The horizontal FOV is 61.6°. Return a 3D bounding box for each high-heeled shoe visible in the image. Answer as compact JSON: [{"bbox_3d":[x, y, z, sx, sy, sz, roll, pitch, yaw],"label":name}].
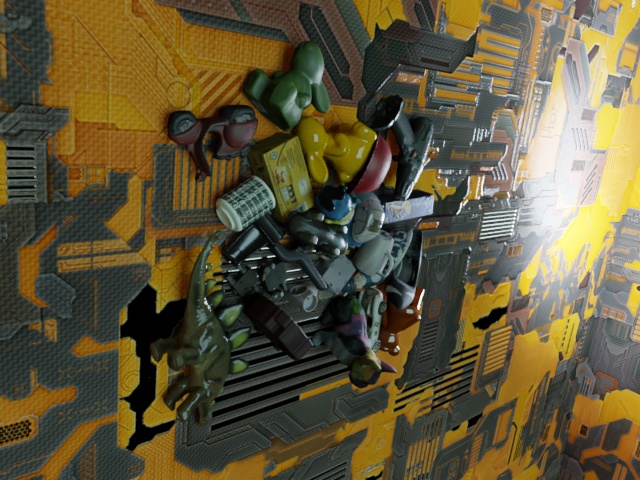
[{"bbox_3d":[0.240,0.074,1.434,0.086,0.249,0.145,24,116,-7],"label":"high-heeled shoe"}]

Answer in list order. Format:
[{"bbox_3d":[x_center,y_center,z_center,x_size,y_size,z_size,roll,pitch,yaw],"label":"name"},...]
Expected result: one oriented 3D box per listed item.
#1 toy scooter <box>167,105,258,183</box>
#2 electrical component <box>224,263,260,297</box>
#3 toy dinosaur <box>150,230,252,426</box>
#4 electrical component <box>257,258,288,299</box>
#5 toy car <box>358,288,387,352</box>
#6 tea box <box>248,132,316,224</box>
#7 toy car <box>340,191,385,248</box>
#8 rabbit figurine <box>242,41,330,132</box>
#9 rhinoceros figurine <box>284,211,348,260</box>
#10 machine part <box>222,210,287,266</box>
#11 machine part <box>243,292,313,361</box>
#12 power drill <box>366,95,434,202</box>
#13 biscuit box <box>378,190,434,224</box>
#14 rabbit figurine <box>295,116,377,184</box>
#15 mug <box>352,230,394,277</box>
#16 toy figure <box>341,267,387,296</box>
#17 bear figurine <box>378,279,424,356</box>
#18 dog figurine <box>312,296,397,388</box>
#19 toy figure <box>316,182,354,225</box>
[{"bbox_3d":[-0.198,-0.183,1.022,0.184,0.075,0.135,-17,115,-33],"label":"toy scooter"},{"bbox_3d":[-0.169,0.093,1.185,0.063,0.021,0.093,-48,132,-18],"label":"electrical component"},{"bbox_3d":[-0.243,0.209,1.112,0.198,0.105,0.470,-27,131,-41],"label":"toy dinosaur"},{"bbox_3d":[-0.106,0.087,1.223,0.078,0.045,0.102,-26,121,-32],"label":"electrical component"},{"bbox_3d":[0.131,0.227,1.468,0.056,0.074,0.201,-6,110,-44],"label":"toy car"},{"bbox_3d":[-0.081,-0.132,1.148,0.098,0.068,0.169,-33,125,-30],"label":"tea box"},{"bbox_3d":[0.103,-0.052,1.321,0.109,0.103,0.161,13,94,-43],"label":"toy car"},{"bbox_3d":[-0.040,-0.310,1.082,0.170,0.121,0.159,-56,140,-7],"label":"rabbit figurine"},{"bbox_3d":[-0.002,-0.004,1.178,0.190,0.112,0.073,30,68,-50],"label":"rhinoceros figurine"},{"bbox_3d":[-0.142,0.003,1.141,0.139,0.039,0.084,-37,109,-10],"label":"machine part"},{"bbox_3d":[-0.096,0.193,1.188,0.056,0.180,0.179,-46,130,-17],"label":"machine part"},{"bbox_3d":[0.203,-0.239,1.340,0.207,0.086,0.232,41,66,-36],"label":"power drill"},{"bbox_3d":[0.220,-0.091,1.439,0.202,0.063,0.059,-12,114,-38],"label":"biscuit box"},{"bbox_3d":[0.013,-0.208,1.196,0.173,0.122,0.162,22,100,-30],"label":"rabbit figurine"},{"bbox_3d":[0.146,0.035,1.367,0.081,0.110,0.107,3,123,-37],"label":"mug"},{"bbox_3d":[0.111,0.101,1.418,0.154,0.064,0.057,-18,158,-38],"label":"toy figure"},{"bbox_3d":[0.211,0.226,1.528,0.132,0.120,0.195,-77,-174,-52],"label":"bear figurine"},{"bbox_3d":[0.100,0.259,1.354,0.108,0.219,0.191,28,87,-48],"label":"dog figurine"},{"bbox_3d":[0.033,-0.082,1.213,0.082,0.089,0.180,-22,165,5],"label":"toy figure"}]
